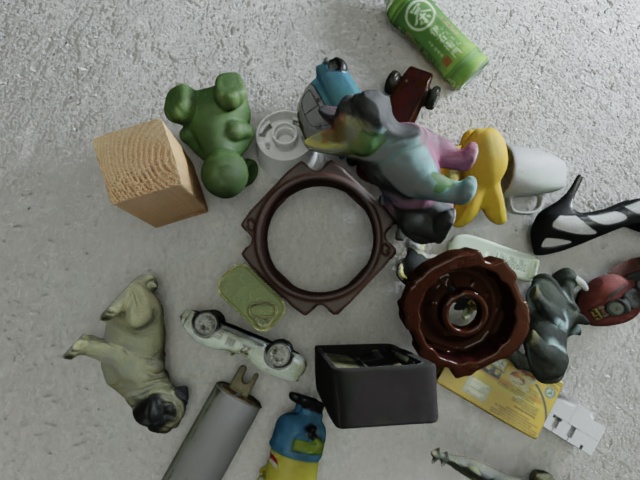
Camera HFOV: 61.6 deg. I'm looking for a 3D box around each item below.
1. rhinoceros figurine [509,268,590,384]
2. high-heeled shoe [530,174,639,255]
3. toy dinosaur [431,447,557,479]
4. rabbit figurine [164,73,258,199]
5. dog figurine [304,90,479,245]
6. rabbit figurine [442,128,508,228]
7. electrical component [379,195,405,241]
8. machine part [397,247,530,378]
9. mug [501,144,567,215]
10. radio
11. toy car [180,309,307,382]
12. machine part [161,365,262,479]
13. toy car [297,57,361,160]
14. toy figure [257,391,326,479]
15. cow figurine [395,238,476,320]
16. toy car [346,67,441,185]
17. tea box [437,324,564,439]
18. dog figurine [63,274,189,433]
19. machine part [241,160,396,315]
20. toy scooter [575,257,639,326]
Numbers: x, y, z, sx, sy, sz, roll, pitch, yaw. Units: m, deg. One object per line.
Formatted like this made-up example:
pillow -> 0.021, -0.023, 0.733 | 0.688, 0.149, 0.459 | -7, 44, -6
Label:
rhinoceros figurine -> 0.341, 0.116, 0.791 | 0.112, 0.073, 0.190 | 29, 55, 0
high-heeled shoe -> 0.461, -0.003, 0.844 | 0.249, 0.086, 0.145 | 23, 94, -1
toy dinosaur -> 0.336, 0.390, 0.729 | 0.471, 0.198, 0.105 | 28, 80, -1
rabbit figurine -> -0.152, -0.129, 0.792 | 0.121, 0.159, 0.170 | -10, 65, -2
dog figurine -> 0.086, -0.098, 0.707 | 0.219, 0.191, 0.108 | 21, 53, 1
rabbit figurine -> 0.219, -0.099, 0.794 | 0.122, 0.173, 0.162 | -2, 79, -7
electrical component -> 0.118, -0.047, 0.858 | 0.063, 0.021, 0.094 | 11, 84, 0
machine part -> 0.195, 0.097, 0.741 | 0.179, 0.056, 0.179 | -1, 98, -6
mug -> 0.331, -0.094, 0.844 | 0.107, 0.081, 0.109 | 1, 79, -12
radio -> 0.067, 0.187, 0.727 | 0.131, 0.229, 0.073 | -1, 87, -6
toy car -> -0.115, 0.153, 0.799 | 0.202, 0.073, 0.056 | 23, 83, 0
machine part -> -0.158, 0.298, 0.780 | 0.079, 0.079, 0.243 | 29, 82, 1
toy car -> 0.018, -0.184, 0.794 | 0.103, 0.109, 0.162 | -26, 71, -4
toy figure -> -0.035, 0.318, 0.782 | 0.089, 0.082, 0.180 | 18, 81, 2
cow figurine -> 0.193, 0.065, 0.804 | 0.167, 0.098, 0.068 | 27, 109, 3
toy car -> 0.120, -0.180, 0.859 | 0.089, 0.053, 0.202 | 24, 83, 18
tea box -> 0.261, 0.210, 0.811 | 0.170, 0.068, 0.098 | 32, 83, 0
dog figurine -> -0.247, 0.167, 0.792 | 0.190, 0.121, 0.172 | 41, 87, -12
machine part -> -0.002, -0.002, 0.806 | 0.201, 0.087, 0.201 | 44, 89, 4
toy scooter -> 0.482, 0.069, 0.803 | 0.184, 0.135, 0.075 | -31, 87, -4
